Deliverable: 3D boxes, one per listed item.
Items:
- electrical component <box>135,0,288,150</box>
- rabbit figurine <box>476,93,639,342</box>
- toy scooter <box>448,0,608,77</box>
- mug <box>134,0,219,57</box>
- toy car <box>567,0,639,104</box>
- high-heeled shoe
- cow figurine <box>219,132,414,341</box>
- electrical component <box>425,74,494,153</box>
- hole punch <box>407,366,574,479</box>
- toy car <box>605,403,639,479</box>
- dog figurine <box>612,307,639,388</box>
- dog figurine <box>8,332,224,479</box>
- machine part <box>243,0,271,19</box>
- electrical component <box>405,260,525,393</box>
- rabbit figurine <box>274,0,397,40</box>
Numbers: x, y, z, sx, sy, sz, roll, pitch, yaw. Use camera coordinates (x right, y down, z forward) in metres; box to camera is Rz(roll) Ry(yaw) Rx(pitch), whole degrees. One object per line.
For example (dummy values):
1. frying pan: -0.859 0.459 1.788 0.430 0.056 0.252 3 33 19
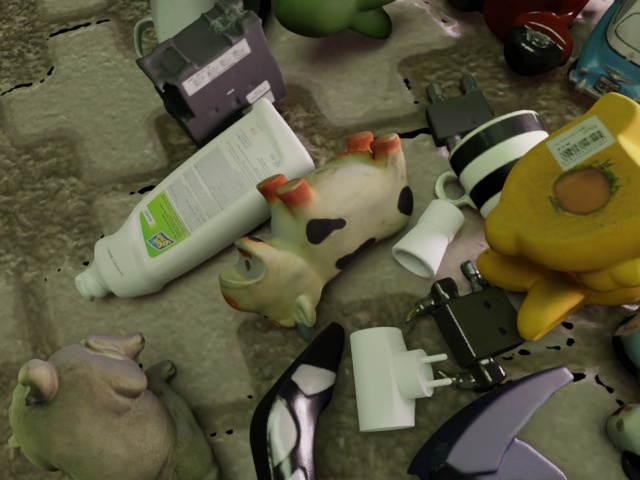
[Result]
1. electrical component: -0.098 -0.152 0.532 0.115 0.134 0.058 -36 65 -7
2. rabbit figurine: 0.206 0.009 0.399 0.162 0.173 0.122 -41 48 18
3. toy scooter: 0.219 -0.257 0.551 0.135 0.075 0.184 -28 68 -4
4. mug: -0.156 -0.224 0.605 0.110 0.080 0.107 -12 74 0
5. toy car: 0.310 -0.196 0.491 0.161 0.102 0.109 -43 69 -10
6. high-heeled shoe: 0.003 0.181 0.397 0.145 0.086 0.249 37 52 1
7. cow figurine: -0.001 -0.001 0.471 0.195 0.127 0.086 -32 21 -20
8. electrical component: 0.141 -0.121 0.536 0.063 0.021 0.094 -14 65 4
9. hole punch: 0.121 0.146 0.374 0.116 0.142 0.092 -6 68 -7
10. toy car: 0.287 0.185 0.353 0.202 0.073 0.056 40 80 22
11. dog figurine: 0.348 0.093 0.365 0.191 0.108 0.219 -39 69 -8
12. dog figurine: -0.128 0.173 0.389 0.121 0.172 0.191 -47 60 2
13. machine part: -0.077 -0.256 0.611 0.039 0.084 0.139 12 78 -10
14. electrical component: 0.123 0.074 0.449 0.078 0.045 0.102 -18 65 -29
15. rabbit figurine: 0.010 -0.267 0.573 0.159 0.121 0.170 17 55 -6
